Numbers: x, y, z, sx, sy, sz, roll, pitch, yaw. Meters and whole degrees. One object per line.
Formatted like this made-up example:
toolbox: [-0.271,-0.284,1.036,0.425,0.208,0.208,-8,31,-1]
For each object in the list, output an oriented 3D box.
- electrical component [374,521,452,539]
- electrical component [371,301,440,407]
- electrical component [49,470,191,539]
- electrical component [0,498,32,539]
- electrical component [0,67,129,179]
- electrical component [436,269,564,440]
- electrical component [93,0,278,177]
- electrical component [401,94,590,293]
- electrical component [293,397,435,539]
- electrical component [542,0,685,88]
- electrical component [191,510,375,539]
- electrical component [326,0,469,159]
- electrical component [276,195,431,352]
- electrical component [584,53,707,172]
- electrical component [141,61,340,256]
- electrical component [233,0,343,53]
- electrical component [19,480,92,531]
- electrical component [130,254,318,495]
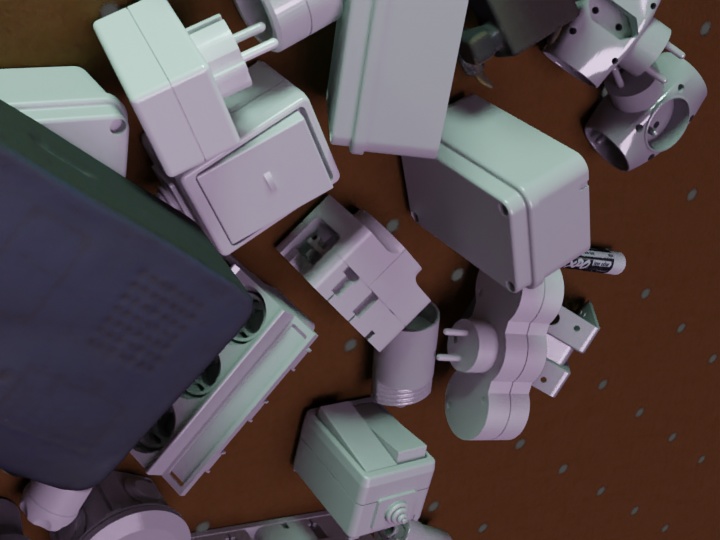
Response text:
electrical component: [0.041,0.220,0.871,0.044,0.044,0.065,-48,131,1]
electrical component: [0.031,0.062,0.747,0.043,0.043,0.081,-17,129,-27]
electrical component: [-0.152,0.170,0.680,0.080,0.051,0.080,-20,130,-25]
electrical component: [-0.213,0.167,0.629,0.045,0.055,0.045,-20,130,-25]
electrical component: [-0.170,-0.048,0.505,0.113,0.057,0.078,-10,125,-32]
electrical component: [0.086,0.053,0.746,0.074,0.052,0.138,5,107,-31]
electrical component: [-0.076,-0.098,0.515,0.076,0.083,0.047,-27,134,-7]
electrical component: [0.081,-0.048,0.657,0.057,0.113,0.078,-31,134,-20]
electrical component: [0.006,0.136,0.743,0.062,0.096,0.061,-7,123,-35]
electrical component: [0.171,-0.150,0.686,0.079,0.043,0.077,33,99,-9]
electrical component: [-0.079,0.244,0.781,0.186,0.060,0.105,0,120,-37]
electrical component: [0.018,-0.124,0.572,0.057,0.078,0.113,5,120,-7]
electrical component: [0.000,0.000,0.674,0.056,0.050,0.089,-45,136,-2]
electrical component: [0.192,-0.120,0.739,0.077,0.044,0.079,-43,136,-4]
electrical component: [-0.067,-0.055,0.576,0.096,0.061,0.061,-35,135,-12]
electrical component: [-0.034,-0.180,0.518,0.074,0.052,0.138,-32,134,-15]
electrical component: [-0.175,0.123,0.641,0.035,0.035,0.061,25,100,-45]
electrical component: [-0.087,0.062,0.642,0.121,0.079,0.063,-50,158,3]
